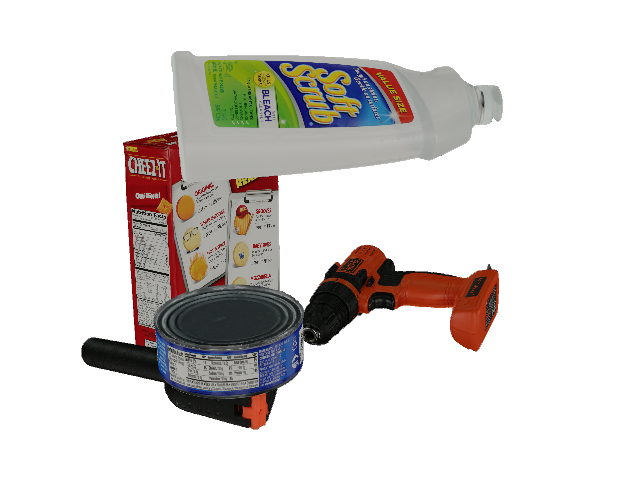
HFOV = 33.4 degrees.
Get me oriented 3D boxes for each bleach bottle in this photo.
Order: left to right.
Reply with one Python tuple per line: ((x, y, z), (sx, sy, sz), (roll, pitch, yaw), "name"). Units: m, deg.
((0.014, -0.103, 0.828), (0.250, 0.102, 0.068), (-5, -30, -6), "bleach bottle")

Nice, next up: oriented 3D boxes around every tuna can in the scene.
((-0.052, 0.057, 0.612), (0.086, 0.034, 0.086), (-1, 20, 0), "tuna can")

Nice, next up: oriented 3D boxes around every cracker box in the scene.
((-0.115, -0.004, 1.072), (0.072, 0.214, 0.163), (9, 18, 34), "cracker box")

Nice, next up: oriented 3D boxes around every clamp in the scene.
((-0.089, 0.108, 0.914), (0.164, 0.036, 0.210), (-10, 17, -35), "clamp")

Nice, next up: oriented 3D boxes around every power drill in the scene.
((0.086, 0.067, 1.138), (0.188, 0.057, 0.184), (9, 30, 21), "power drill")
